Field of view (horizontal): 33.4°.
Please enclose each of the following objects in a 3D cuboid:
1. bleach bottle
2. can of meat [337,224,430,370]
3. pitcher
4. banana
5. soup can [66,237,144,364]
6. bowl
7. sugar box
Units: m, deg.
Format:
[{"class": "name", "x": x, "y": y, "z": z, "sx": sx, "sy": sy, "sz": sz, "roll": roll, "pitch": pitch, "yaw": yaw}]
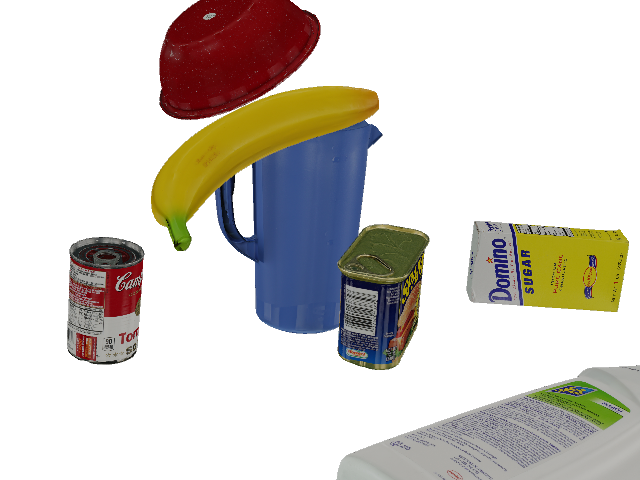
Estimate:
[{"class": "bleach bottle", "x": 0.135, "y": 0.121, "z": 0.589, "sx": 0.250, "sy": 0.068, "sz": 0.103, "roll": -14, "pitch": 24, "yaw": -33}, {"class": "can of meat", "x": 0.050, "y": 0.045, "z": 0.869, "sx": 0.057, "sy": 0.084, "sz": 0.102, "roll": 10, "pitch": 25, "yaw": 16}, {"class": "pitcher", "x": -0.026, "y": -0.024, "z": 1.192, "sx": 0.149, "sy": 0.243, "sz": 0.144, "roll": 10, "pitch": 19, "yaw": 22}, {"class": "banana", "x": -0.046, "y": -0.058, "z": 0.702, "sx": 0.070, "sy": 0.037, "sz": 0.197, "roll": 36, "pitch": 55, "yaw": 20}, {"class": "soup can", "x": -0.202, "y": 0.056, "z": 0.998, "sx": 0.068, "sy": 0.102, "sz": 0.068, "roll": 6, "pitch": 21, "yaw": -3}, {"class": "bowl", "x": -0.084, "y": -0.177, "z": 0.942, "sx": 0.162, "sy": 0.055, "sz": 0.162, "roll": -20, "pitch": 35, "yaw": 15}, {"class": "sugar box", "x": 0.265, "y": 0.031, "z": 1.257, "sx": 0.176, "sy": 0.093, "sz": 0.048, "roll": 2, "pitch": 20, "yaw": -1}]
